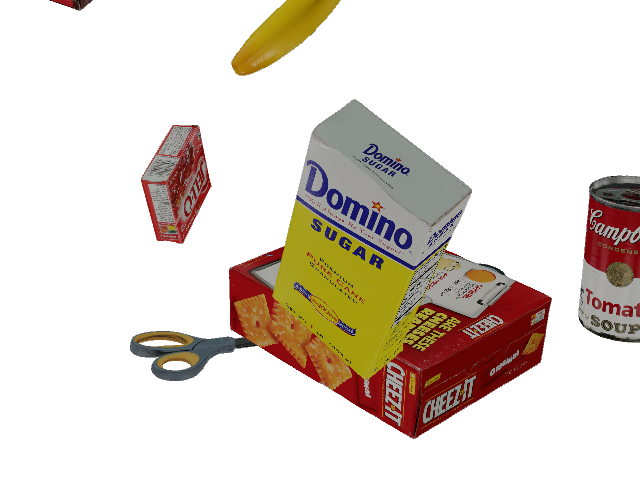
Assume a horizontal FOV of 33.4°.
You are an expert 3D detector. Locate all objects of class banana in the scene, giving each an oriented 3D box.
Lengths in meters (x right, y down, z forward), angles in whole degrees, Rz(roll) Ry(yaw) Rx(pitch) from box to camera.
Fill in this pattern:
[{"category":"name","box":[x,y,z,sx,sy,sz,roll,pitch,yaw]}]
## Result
[{"category":"banana","box":[-0.013,-0.208,0.922,0.070,0.037,0.197,-17,34,38]}]

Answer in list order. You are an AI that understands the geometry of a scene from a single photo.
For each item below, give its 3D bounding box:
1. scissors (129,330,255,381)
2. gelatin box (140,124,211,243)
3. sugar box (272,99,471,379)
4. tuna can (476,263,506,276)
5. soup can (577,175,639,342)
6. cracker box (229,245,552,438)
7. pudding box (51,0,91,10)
[{"category":"scissors","box":[-0.110,0.127,1.190,0.201,0.016,0.096,3,26,-16]},{"category":"gelatin box","box":[-0.131,-0.053,0.989,0.030,0.073,0.089,5,42,14]},{"category":"sugar box","box":[0.025,0.006,0.665,0.048,0.093,0.176,-40,-21,-30]},{"category":"tuna can","box":[0.147,0.056,1.068,0.086,0.034,0.086,-9,25,4]},{"category":"soup can","box":[0.220,0.012,0.755,0.068,0.102,0.068,0,22,0]},{"category":"cracker box","box":[0.053,0.062,0.881,0.163,0.072,0.214,-22,35,-39]},{"category":"pudding box","box":[-0.195,-0.223,0.803,0.090,0.039,0.113,20,38,6]}]
